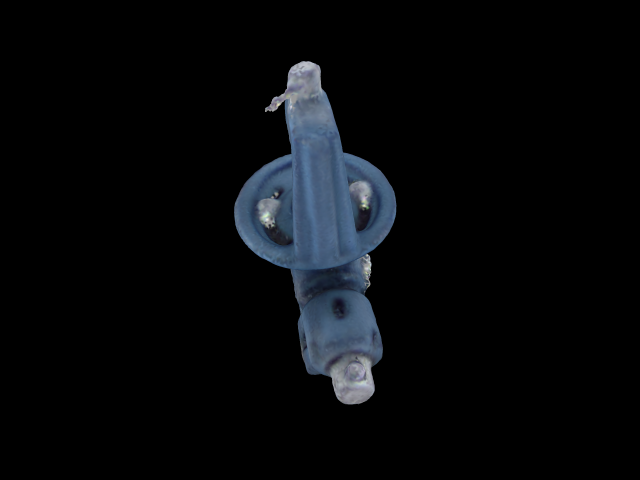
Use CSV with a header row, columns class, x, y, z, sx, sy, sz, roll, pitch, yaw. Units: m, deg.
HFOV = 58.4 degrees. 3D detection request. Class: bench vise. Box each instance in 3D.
class,x,y,z,sx,sy,sz,roll,pitch,yaw
bench vise,0.014,-0.004,0.402,0.121,0.220,0.207,-27,69,-11
